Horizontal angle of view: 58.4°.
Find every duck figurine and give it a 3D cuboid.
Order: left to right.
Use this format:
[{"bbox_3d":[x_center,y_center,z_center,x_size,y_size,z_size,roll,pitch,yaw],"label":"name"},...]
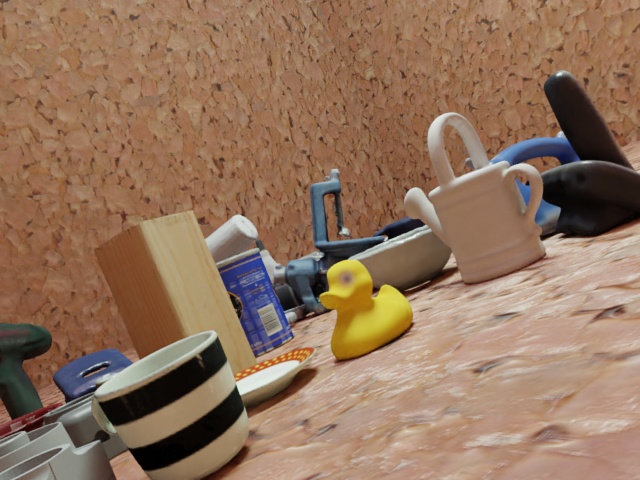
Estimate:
[{"bbox_3d":[0.040,0.060,0.566,0.077,0.086,0.105,-23,0,44],"label":"duck figurine"}]

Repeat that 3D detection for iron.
[{"bbox_3d":[0.331,-0.090,0.837,0.259,0.141,0.118,-23,0,-18],"label":"iron"}]

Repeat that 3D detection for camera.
[{"bbox_3d":[-0.030,0.085,1.100,0.136,0.101,0.143,-23,0,8],"label":"camera"}]

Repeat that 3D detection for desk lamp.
[{"bbox_3d":[-0.155,0.076,1.019,0.203,0.213,0.118,-23,0,20],"label":"desk lamp"}]

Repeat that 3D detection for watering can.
[{"bbox_3d":[0.173,-0.054,0.674,0.172,0.194,0.101,-23,0,28],"label":"watering can"}]

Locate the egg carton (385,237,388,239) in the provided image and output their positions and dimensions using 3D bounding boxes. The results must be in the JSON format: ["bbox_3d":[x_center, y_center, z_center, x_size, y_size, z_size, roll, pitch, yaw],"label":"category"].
[{"bbox_3d":[0.139,0.033,1.215,0.150,0.069,0.107,-23,0,20],"label":"egg carton"}]

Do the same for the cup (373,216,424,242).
[{"bbox_3d":[0.166,0.006,1.066,0.117,0.095,0.092,-23,0,1],"label":"cup"}]

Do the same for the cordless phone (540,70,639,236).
[{"bbox_3d":[0.306,-0.104,0.679,0.094,0.185,0.147,-23,0,-4],"label":"cordless phone"}]

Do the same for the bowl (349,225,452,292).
[{"bbox_3d":[0.128,0.031,0.841,0.167,0.075,0.167,-23,0,0],"label":"bowl"}]

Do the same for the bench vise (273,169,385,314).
[{"bbox_3d":[0.012,0.002,0.971,0.208,0.220,0.121,-23,0,-15],"label":"bench vise"}]

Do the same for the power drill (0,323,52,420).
[{"bbox_3d":[-0.511,0.227,0.909,0.075,0.208,0.230,-23,0,19],"label":"power drill"}]

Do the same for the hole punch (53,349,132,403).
[{"bbox_3d":[-0.327,0.213,0.857,0.109,0.091,0.101,-22,0,-38],"label":"hole punch"}]

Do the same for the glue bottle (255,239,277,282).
[{"bbox_3d":[-0.106,0.079,1.264,0.078,0.173,0.037,-23,0,-12],"label":"glue bottle"}]
